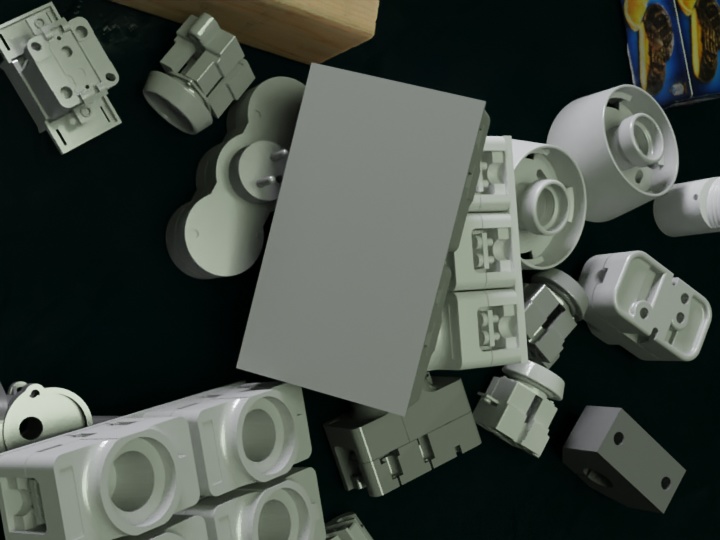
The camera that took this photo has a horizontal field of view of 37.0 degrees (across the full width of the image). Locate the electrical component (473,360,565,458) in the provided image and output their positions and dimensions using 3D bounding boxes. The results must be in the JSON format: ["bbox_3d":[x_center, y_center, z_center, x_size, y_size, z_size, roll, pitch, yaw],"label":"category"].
[{"bbox_3d":[0.117,0.096,0.777,0.066,0.048,0.055,33,79,-23],"label":"electrical component"}]

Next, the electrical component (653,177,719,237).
[{"bbox_3d":[0.278,-0.051,0.854,0.043,0.081,0.043,2,85,-29],"label":"electrical component"}]

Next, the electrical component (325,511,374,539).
[{"bbox_3d":[-0.005,0.188,0.707,0.040,0.040,0.046,-36,98,-26],"label":"electrical component"}]

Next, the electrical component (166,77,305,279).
[{"bbox_3d":[-0.066,-0.060,0.670,0.052,0.074,0.138,32,72,-23],"label":"electrical component"}]

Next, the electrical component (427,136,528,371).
[{"bbox_3d":[0.056,-0.010,0.724,0.062,0.089,0.150,-3,88,-29],"label":"electrical component"}]

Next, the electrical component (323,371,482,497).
[{"bbox_3d":[0.027,0.106,0.723,0.089,0.050,0.055,-22,97,-28],"label":"electrical component"}]

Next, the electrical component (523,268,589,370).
[{"bbox_3d":[0.135,0.032,0.791,0.055,0.048,0.066,-46,108,-15],"label":"electrical component"}]

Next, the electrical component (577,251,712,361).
[{"bbox_3d":[0.213,0.029,0.825,0.095,0.059,0.053,33,72,-23],"label":"electrical component"}]

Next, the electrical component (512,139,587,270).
[{"bbox_3d":[0.117,-0.048,0.789,0.099,0.064,0.099,-6,99,-39],"label":"electrical component"}]

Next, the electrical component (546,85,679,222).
[{"bbox_3d":[0.199,-0.092,0.837,0.099,0.064,0.099,12,69,-36],"label":"electrical component"}]

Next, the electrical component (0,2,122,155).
[{"bbox_3d":[-0.173,-0.113,0.622,0.042,0.064,0.081,-35,103,-25],"label":"electrical component"}]

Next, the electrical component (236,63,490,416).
[{"bbox_3d":[0.005,-0.019,0.653,0.105,0.060,0.186,15,93,12],"label":"electrical component"}]

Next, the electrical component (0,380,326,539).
[{"bbox_3d":[-0.101,0.132,0.605,0.186,0.060,0.105,-12,93,-52],"label":"electrical component"}]

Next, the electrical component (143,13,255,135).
[{"bbox_3d":[-0.101,-0.118,0.666,0.048,0.066,0.055,30,74,23],"label":"electrical component"}]
